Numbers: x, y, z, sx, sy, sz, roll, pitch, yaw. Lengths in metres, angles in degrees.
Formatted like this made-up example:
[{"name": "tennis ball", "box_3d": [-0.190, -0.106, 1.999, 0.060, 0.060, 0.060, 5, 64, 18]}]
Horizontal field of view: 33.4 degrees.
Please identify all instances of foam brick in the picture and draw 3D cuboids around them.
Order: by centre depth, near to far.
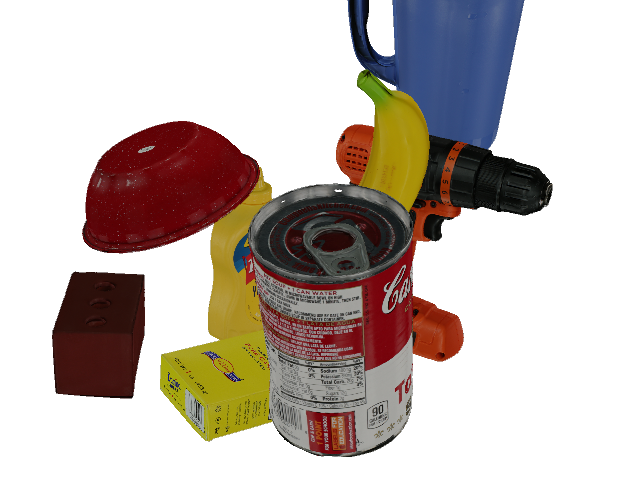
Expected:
[{"name": "foam brick", "box_3d": [-0.149, 0.063, 0.726, 0.053, 0.051, 0.078, 3, 29, -5]}]

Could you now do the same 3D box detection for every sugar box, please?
[{"name": "sugar box", "box_3d": [-0.048, 0.122, 0.977, 0.175, 0.048, 0.093, -14, 33, -30]}]

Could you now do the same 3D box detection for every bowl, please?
[{"name": "bowl", "box_3d": [-0.135, -0.055, 0.898, 0.162, 0.055, 0.162, -16, 28, 9]}]

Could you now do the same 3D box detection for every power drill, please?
[{"name": "power drill", "box_3d": [0.094, 0.004, 0.900, 0.185, 0.188, 0.057, 17, 25, 26]}]

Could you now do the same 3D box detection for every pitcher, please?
[{"name": "pitcher", "box_3d": [0.122, -0.196, 1.066, 0.149, 0.243, 0.144, 36, 59, 28]}]

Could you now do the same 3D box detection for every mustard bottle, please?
[{"name": "mustard bottle", "box_3d": [-0.076, 0.011, 1.149, 0.096, 0.192, 0.058, -20, 33, -41]}]

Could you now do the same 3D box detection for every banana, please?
[{"name": "banana", "box_3d": [0.025, -0.024, 0.698, 0.069, 0.198, 0.037, 14, 35, -12]}]

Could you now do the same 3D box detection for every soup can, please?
[{"name": "soup can", "box_3d": [0.006, 0.036, 0.465, 0.068, 0.102, 0.068, -3, 35, 2]}]
